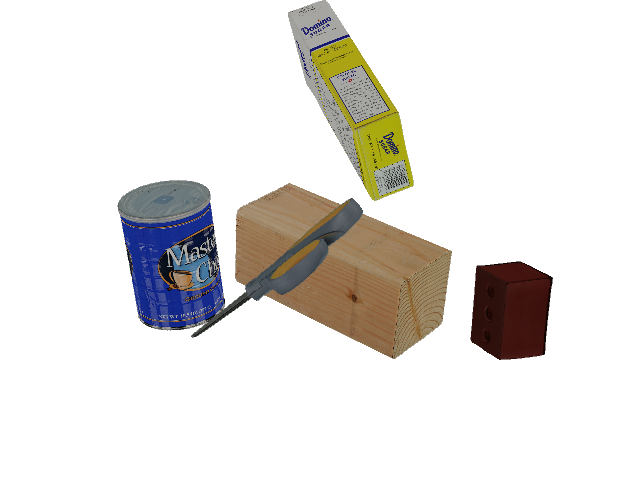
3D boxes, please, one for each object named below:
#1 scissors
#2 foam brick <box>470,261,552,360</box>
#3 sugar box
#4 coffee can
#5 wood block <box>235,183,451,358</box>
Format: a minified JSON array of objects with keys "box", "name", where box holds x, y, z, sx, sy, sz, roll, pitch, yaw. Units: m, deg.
[{"box":[-0.046,0.039,0.796,0.202,0.016,0.096,-40,9,26],"name":"scissors"},{"box":[0.175,0.064,0.986,0.051,0.078,0.053,-6,19,-24],"name":"foam brick"},{"box":[0.026,-0.127,0.944,0.048,0.176,0.093,-20,-41,-3],"name":"sugar box"},{"box":[-0.167,0.016,1.207,0.103,0.140,0.103,-4,26,2],"name":"coffee can"},{"box":[0.019,0.027,1.086,0.206,0.091,0.090,24,36,31],"name":"wood block"}]
